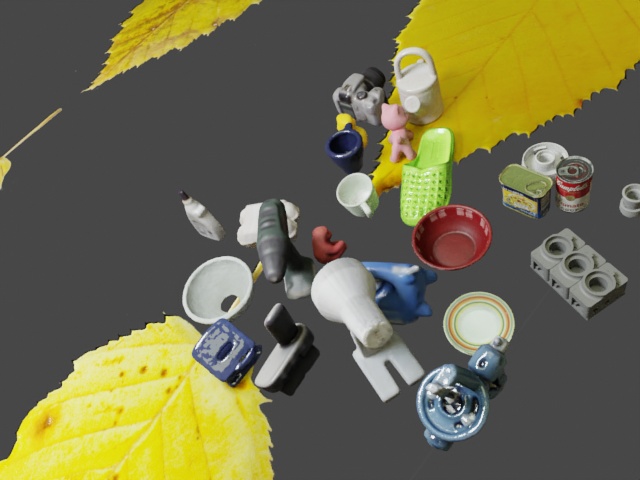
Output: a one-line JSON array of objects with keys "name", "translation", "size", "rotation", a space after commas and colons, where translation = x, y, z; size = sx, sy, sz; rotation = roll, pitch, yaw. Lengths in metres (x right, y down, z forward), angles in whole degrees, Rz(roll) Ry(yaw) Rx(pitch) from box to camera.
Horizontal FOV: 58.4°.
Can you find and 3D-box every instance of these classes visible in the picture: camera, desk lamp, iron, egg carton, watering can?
[{"name": "camera", "translation": [0.121, -0.385, 1.480], "size": [0.142, 0.101, 0.137], "rotation": [25, 69, 32]}, {"name": "desk lamp", "translation": [0.088, 0.158, 1.045], "size": [0.118, 0.214, 0.202], "rotation": [-34, 52, -4]}, {"name": "iron", "translation": [0.095, 0.084, 1.139], "size": [0.257, 0.142, 0.118], "rotation": [1, 57, 21]}, {"name": "egg carton", "translation": [-0.120, -0.036, 1.348], "size": [0.150, 0.070, 0.107], "rotation": [-8, 55, 15]}, {"name": "watering can", "translation": [0.235, -0.372, 1.369], "size": [0.101, 0.194, 0.172], "rotation": [-18, 52, 8]}]

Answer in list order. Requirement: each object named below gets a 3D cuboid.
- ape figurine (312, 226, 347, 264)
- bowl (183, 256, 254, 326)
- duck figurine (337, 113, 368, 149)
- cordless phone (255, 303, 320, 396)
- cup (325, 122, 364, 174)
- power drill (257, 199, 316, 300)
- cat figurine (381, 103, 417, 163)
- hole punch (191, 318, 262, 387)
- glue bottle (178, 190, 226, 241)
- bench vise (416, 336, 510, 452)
[{"name": "ape figurine", "translation": [0.012, 0.004, 1.257], "size": [0.076, 0.092, 0.077], "rotation": [-41, 53, -10]}, {"name": "bowl", "translation": [-0.214, 0.124, 1.269], "size": [0.167, 0.075, 0.167], "rotation": [-10, 54, 14]}, {"name": "duck figurine", "translation": [0.072, -0.273, 1.430], "size": [0.077, 0.086, 0.104], "rotation": [-29, 52, 0]}, {"name": "cordless phone", "translation": [-0.085, 0.206, 1.094], "size": [0.093, 0.185, 0.148], "rotation": [18, 65, 30]}, {"name": "cup", "translation": [0.070, -0.216, 1.385], "size": [0.091, 0.095, 0.118], "rotation": [-1, 57, 20]}, {"name": "power drill", "translation": [-0.072, 0.035, 1.193], "size": [0.075, 0.209, 0.229], "rotation": [-19, 52, 8]}, {"name": "cat figurine", "translation": [0.184, -0.268, 1.364], "size": [0.067, 0.118, 0.127], "rotation": [-13, 53, 12]}, {"name": "hole punch", "translation": [-0.190, 0.230, 1.177], "size": [0.100, 0.091, 0.109], "rotation": [27, 70, 33]}, {"name": "glue bottle", "translation": [-0.290, -0.063, 1.364], "size": [0.077, 0.173, 0.037], "rotation": [19, 65, 30]}, {"name": "bench vise", "translation": [0.227, 0.228, 0.940], "size": [0.121, 0.220, 0.207], "rotation": [14, 63, 28]}]
